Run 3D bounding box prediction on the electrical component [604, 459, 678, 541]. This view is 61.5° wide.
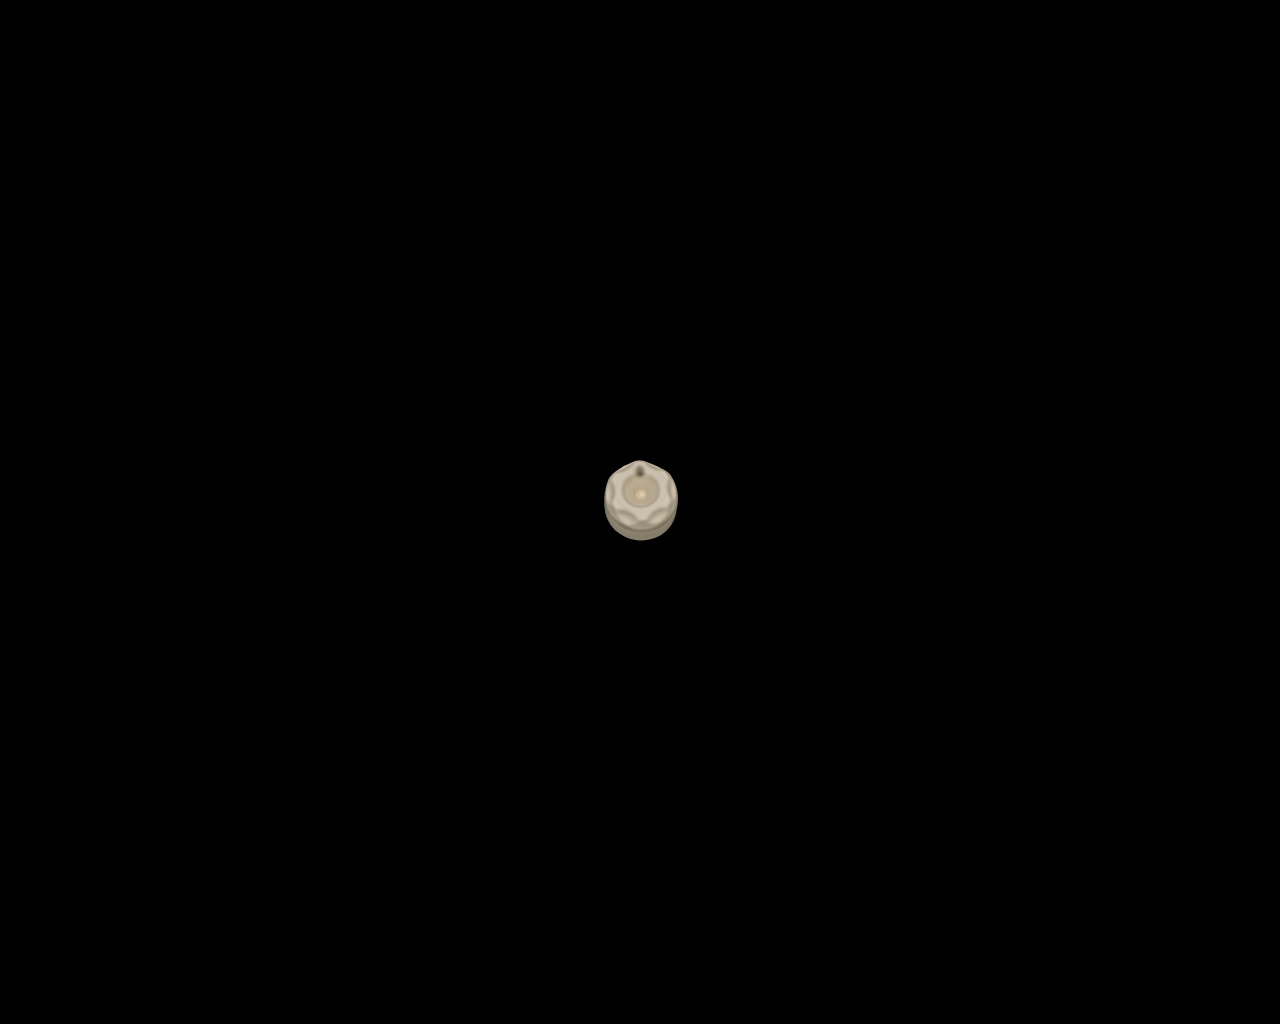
[{"bbox_3d":[0.001,-0.003,0.650,0.043,0.043,0.062,0,-21,0],"label":"electrical component"}]
